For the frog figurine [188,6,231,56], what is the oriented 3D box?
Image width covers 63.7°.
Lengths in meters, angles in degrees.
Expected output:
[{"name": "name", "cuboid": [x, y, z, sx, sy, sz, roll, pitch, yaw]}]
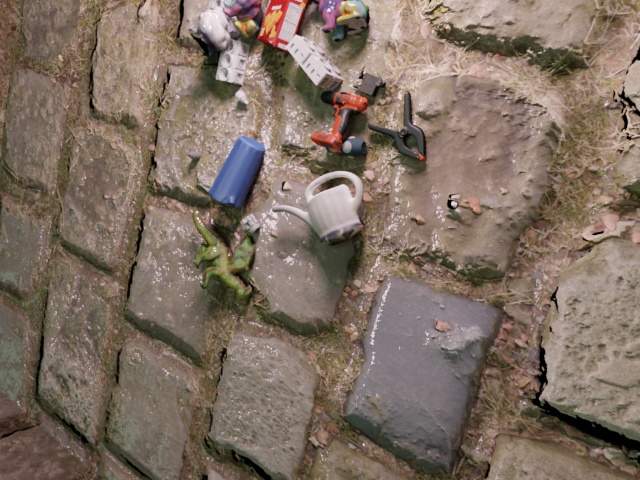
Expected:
[{"name": "frog figurine", "cuboid": [-0.371, -0.755, 1.831, 0.161, 0.136, 0.123, -53, 22, -10]}]

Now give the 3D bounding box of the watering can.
[{"name": "watering can", "cuboid": [0.005, -0.084, 1.679, 0.344, 0.104, 0.226, -24, 79, 30]}]

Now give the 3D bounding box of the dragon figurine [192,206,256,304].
[{"name": "dragon figurine", "cuboid": [-0.348, 0.047, 1.934, 0.242, 0.122, 0.412, -14, 85, 15]}]
